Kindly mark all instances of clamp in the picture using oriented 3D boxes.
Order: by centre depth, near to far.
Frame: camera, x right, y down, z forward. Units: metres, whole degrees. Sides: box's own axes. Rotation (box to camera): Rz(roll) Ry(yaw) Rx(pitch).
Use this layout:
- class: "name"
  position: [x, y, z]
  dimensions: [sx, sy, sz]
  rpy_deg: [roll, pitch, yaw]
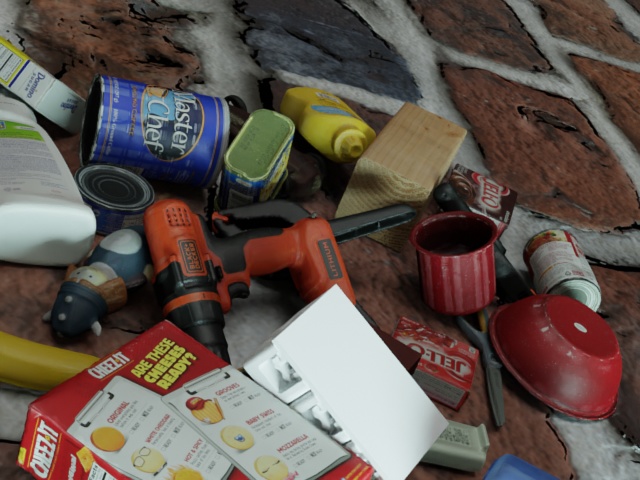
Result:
- class: "clamp"
  position: [-0.007, 0.001, 1.104]
  dimensions: [0.210, 0.036, 0.164]
  rpy_deg: [21, 58, 9]
- class: "clamp"
  position: [0.191, 0.009, 1.231]
  dimensions: [0.171, 0.039, 0.120]
  rpy_deg: [56, 14, 8]

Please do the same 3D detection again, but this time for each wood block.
- class: "wood block"
  position: [0.101, -0.082, 1.293]
  dimensions: [0.090, 0.091, 0.205]
  rpy_deg: [27, 31, 6]

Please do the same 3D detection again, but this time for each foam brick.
- class: "foam brick"
  position: [0.044, 0.116, 0.989]
  dimensions: [0.078, 0.051, 0.052]
  rpy_deg: [32, 33, 14]

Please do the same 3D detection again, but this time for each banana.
- class: "banana"
  position: [-0.259, 0.083, 0.857]
  dimensions: [0.198, 0.037, 0.069]
  rpy_deg: [24, 31, 2]

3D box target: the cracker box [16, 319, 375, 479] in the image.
- class: "cracker box"
  position: [-0.091, 0.170, 0.800]
  dimensions: [0.214, 0.072, 0.163]
  rpy_deg: [32, 31, 17]

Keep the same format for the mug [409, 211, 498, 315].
- class: "mug"
  position: [0.143, 0.021, 1.150]
  dimensions: [0.093, 0.081, 0.117]
  rpy_deg: [-13, 31, -6]

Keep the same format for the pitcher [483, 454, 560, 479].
- class: "pitcher"
  position: [0.224, 0.260, 0.810]
  dimensions: [0.243, 0.145, 0.149]
  rpy_deg: [29, 10, 16]

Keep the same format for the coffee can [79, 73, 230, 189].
- class: "coffee can"
  position: [-0.180, -0.116, 1.152]
  dimensions: [0.140, 0.103, 0.103]
  rpy_deg: [9, 34, -22]

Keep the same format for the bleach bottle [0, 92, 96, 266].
- class: "bleach bottle"
  position: [-0.295, -0.074, 1.054]
  dimensions: [0.102, 0.068, 0.251]
  rpy_deg: [6, 32, -28]

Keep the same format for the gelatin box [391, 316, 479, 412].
- class: "gelatin box"
  position: [0.108, 0.119, 1.045]
  dimensions: [0.089, 0.030, 0.073]
  rpy_deg: [24, 31, 3]

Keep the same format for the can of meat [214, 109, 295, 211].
- class: "can of meat"
  position: [-0.070, -0.080, 1.152]
  dimensions: [0.057, 0.084, 0.102]
  rpy_deg: [24, 56, 5]

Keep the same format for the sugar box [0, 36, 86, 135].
- class: "sugar box"
  position: [-0.340, -0.190, 1.180]
  dimensions: [0.176, 0.048, 0.093]
  rpy_deg: [33, -3, 19]

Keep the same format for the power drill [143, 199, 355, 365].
- class: "power drill"
  position: [-0.061, 0.046, 0.982]
  dimensions: [0.187, 0.057, 0.184]
  rpy_deg: [-1, 63, -36]

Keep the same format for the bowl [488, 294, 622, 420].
- class: "bowl"
  position: [0.258, 0.108, 1.115]
  dimensions: [0.162, 0.055, 0.162]
  rpy_deg: [21, 34, -16]

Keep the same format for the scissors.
- class: "scissors"
  position: [0.193, 0.125, 1.106]
  dimensions: [0.096, 0.016, 0.202]
  rpy_deg: [10, 33, -20]

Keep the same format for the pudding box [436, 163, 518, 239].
- class: "pudding box"
  position: [0.199, -0.046, 1.351]
  dimensions: [0.090, 0.039, 0.113]
  rpy_deg: [25, 31, 4]

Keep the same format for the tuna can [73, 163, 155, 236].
- class: "tuna can"
  position: [-0.212, -0.042, 1.082]
  dimensions: [0.086, 0.034, 0.086]
  rpy_deg: [17, 31, -11]

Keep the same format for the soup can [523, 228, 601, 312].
- class: "soup can"
  position: [0.280, 0.042, 1.240]
  dimensions: [0.068, 0.069, 0.102]
  rpy_deg: [14, 32, -14]

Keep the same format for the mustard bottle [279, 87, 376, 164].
- class: "mustard bottle"
  position: [0.017, -0.137, 1.310]
  dimensions: [0.096, 0.058, 0.192]
  rpy_deg: [17, 15, -22]
